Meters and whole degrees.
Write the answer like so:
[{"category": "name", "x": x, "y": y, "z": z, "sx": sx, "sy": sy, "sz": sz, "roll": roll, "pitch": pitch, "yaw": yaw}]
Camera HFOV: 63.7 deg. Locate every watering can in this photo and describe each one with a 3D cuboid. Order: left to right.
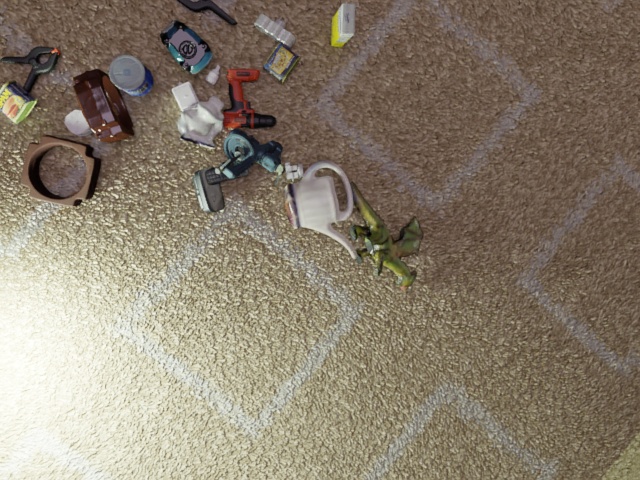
[{"category": "watering can", "x": 0.005, "y": -0.086, "z": 1.699, "sx": 0.224, "sy": 0.345, "sz": 0.105, "roll": -11, "pitch": 11, "yaw": 0}]

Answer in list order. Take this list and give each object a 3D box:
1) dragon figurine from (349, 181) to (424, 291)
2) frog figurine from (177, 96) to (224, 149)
[{"category": "dragon figurine", "x": 0.239, "y": -0.017, "z": 1.761, "sx": 0.244, "sy": 0.409, "sz": 0.122, "roll": -12, "pitch": 4, "yaw": -24}, {"category": "frog figurine", "x": -0.368, "y": -0.379, "z": 1.618, "sx": 0.137, "sy": 0.158, "sz": 0.124, "roll": 18, "pitch": 8, "yaw": -13}]
